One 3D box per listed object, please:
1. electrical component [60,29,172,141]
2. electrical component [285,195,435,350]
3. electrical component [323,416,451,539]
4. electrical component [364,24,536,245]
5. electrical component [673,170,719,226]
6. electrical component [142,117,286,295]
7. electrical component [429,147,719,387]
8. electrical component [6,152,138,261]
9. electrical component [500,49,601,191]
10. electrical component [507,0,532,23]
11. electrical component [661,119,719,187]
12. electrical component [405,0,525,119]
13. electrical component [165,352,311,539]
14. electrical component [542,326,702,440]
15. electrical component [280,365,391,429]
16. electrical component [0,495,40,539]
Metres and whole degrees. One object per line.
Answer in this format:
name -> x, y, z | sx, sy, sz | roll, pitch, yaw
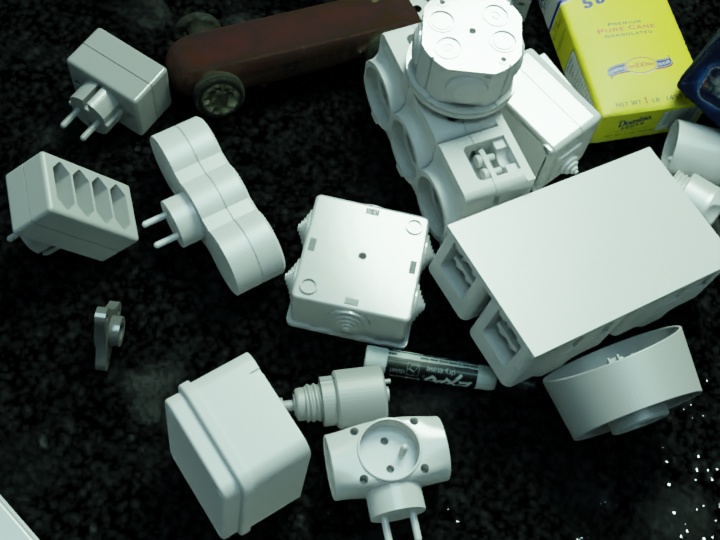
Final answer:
electrical component -> -0.192, -0.129, 0.810 | 0.066, 0.047, 0.076 | 32, 66, 10
electrical component -> 0.000, 0.000, 0.764 | 0.100, 0.048, 0.099 | 12, 64, 1
electrical component -> 0.021, 0.140, 0.701 | 0.077, 0.044, 0.079 | -8, 66, -9
electrical component -> 0.060, -0.097, 0.793 | 0.062, 0.089, 0.150 | -18, 67, -13
electrical component -> 0.242, -0.055, 0.815 | 0.062, 0.043, 0.043 | 34, 66, 12
electrical component -> -0.118, -0.040, 0.771 | 0.074, 0.052, 0.138 | -27, 70, -16
electrical component -> 0.154, -0.003, 0.757 | 0.186, 0.060, 0.105 | -21, 68, -26
electrical component -> -0.214, -0.035, 0.754 | 0.076, 0.083, 0.047 | -27, 64, 25
electrical component -> 0.139, -0.112, 0.823 | 0.061, 0.061, 0.096 | -36, 72, -19
electrical component -> 0.108, -0.224, 0.881 | 0.066, 0.047, 0.076 | 13, 64, 1
electrical component -> 0.280, -0.086, 0.833 | 0.081, 0.043, 0.043 | 14, 64, 2
electrical component -> 0.073, -0.148, 0.739 | 0.080, 0.051, 0.080 | 2, 64, -4
electrical component -> -0.078, 0.112, 0.668 | 0.057, 0.113, 0.078 | -28, 70, -20
electrical component -> 0.176, 0.074, 0.720 | 0.099, 0.099, 0.064 | -16, 73, -12
electrical component -> -0.015, 0.088, 0.725 | 0.078, 0.040, 0.040 | -6, 65, -7
electrical component -> -0.241, 0.195, 0.645 | 0.109, 0.056, 0.109 | 43, 68, 15
